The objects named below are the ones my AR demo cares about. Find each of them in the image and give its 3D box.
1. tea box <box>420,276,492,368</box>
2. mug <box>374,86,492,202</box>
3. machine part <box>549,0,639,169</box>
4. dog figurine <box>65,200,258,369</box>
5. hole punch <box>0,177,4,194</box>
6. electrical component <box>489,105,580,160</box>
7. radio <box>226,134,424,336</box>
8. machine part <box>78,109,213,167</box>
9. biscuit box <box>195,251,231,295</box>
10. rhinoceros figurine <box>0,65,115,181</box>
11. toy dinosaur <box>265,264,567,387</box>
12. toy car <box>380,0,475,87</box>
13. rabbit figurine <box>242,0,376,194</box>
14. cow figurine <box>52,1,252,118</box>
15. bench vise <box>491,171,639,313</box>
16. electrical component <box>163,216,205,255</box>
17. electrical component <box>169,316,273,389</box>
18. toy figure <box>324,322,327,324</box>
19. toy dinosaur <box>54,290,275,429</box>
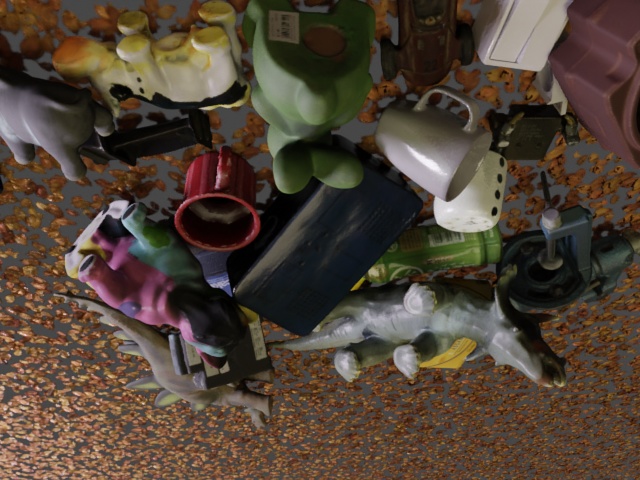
[{"bbox_3d":[0.204,0.136,0.863,0.098,0.068,0.169,3,138,-10],"label":"tea box"},{"bbox_3d":[0.112,-0.107,0.551,0.107,0.081,0.109,34,146,23],"label":"mug"},{"bbox_3d":[0.324,-0.174,0.472,0.201,0.087,0.200,-43,136,15],"label":"machine part"},{"bbox_3d":[-0.180,0.060,0.645,0.219,0.108,0.192,45,161,-28],"label":"dog figurine"},{"bbox_3d":[-0.410,-0.083,0.559,0.142,0.092,0.115,-1,109,-1],"label":"hole punch"},{"bbox_3d":[0.233,-0.118,0.598,0.102,0.045,0.078,3,136,-9],"label":"electrical component"},{"bbox_3d":[-0.001,-0.002,0.638,0.131,0.073,0.229,31,108,-32],"label":"radio"},{"bbox_3d":[-0.184,-0.104,0.563,0.139,0.039,0.084,-12,169,-1],"label":"machine part"},{"bbox_3d":[-0.163,0.051,0.735,0.203,0.063,0.059,-16,139,12],"label":"biscuit box"},{"bbox_3d":[-0.281,-0.122,0.483,0.190,0.073,0.112,21,165,16],"label":"rhinoceros figurine"},{"bbox_3d":[0.114,0.107,0.721,0.192,0.131,0.405,-5,180,-44],"label":"toy dinosaur"},{"bbox_3d":[0.093,-0.223,0.464,0.089,0.053,0.201,-6,139,5],"label":"toy car"},{"bbox_3d":[-0.005,-0.119,0.516,0.121,0.159,0.170,-7,154,-12],"label":"rabbit figurine"},{"bbox_3d":[-0.153,-0.158,0.504,0.167,0.068,0.098,-6,145,3],"label":"cow figurine"},{"bbox_3d":[0.331,0.022,0.709,0.224,0.129,0.240,-16,144,14],"label":"bench vise"},{"bbox_3d":[-0.173,-0.008,0.698,0.094,0.021,0.063,-22,135,20],"label":"electrical component"},{"bbox_3d":[-0.146,0.149,0.777,0.134,0.115,0.058,-8,173,-28],"label":"electrical component"},{"bbox_3d":[0.080,0.114,0.833,0.155,0.064,0.058,1,178,1],"label":"toy figure"},{"bbox_3d":[-0.215,0.205,0.876,0.199,0.105,0.470,-15,133,16],"label":"toy dinosaur"}]
